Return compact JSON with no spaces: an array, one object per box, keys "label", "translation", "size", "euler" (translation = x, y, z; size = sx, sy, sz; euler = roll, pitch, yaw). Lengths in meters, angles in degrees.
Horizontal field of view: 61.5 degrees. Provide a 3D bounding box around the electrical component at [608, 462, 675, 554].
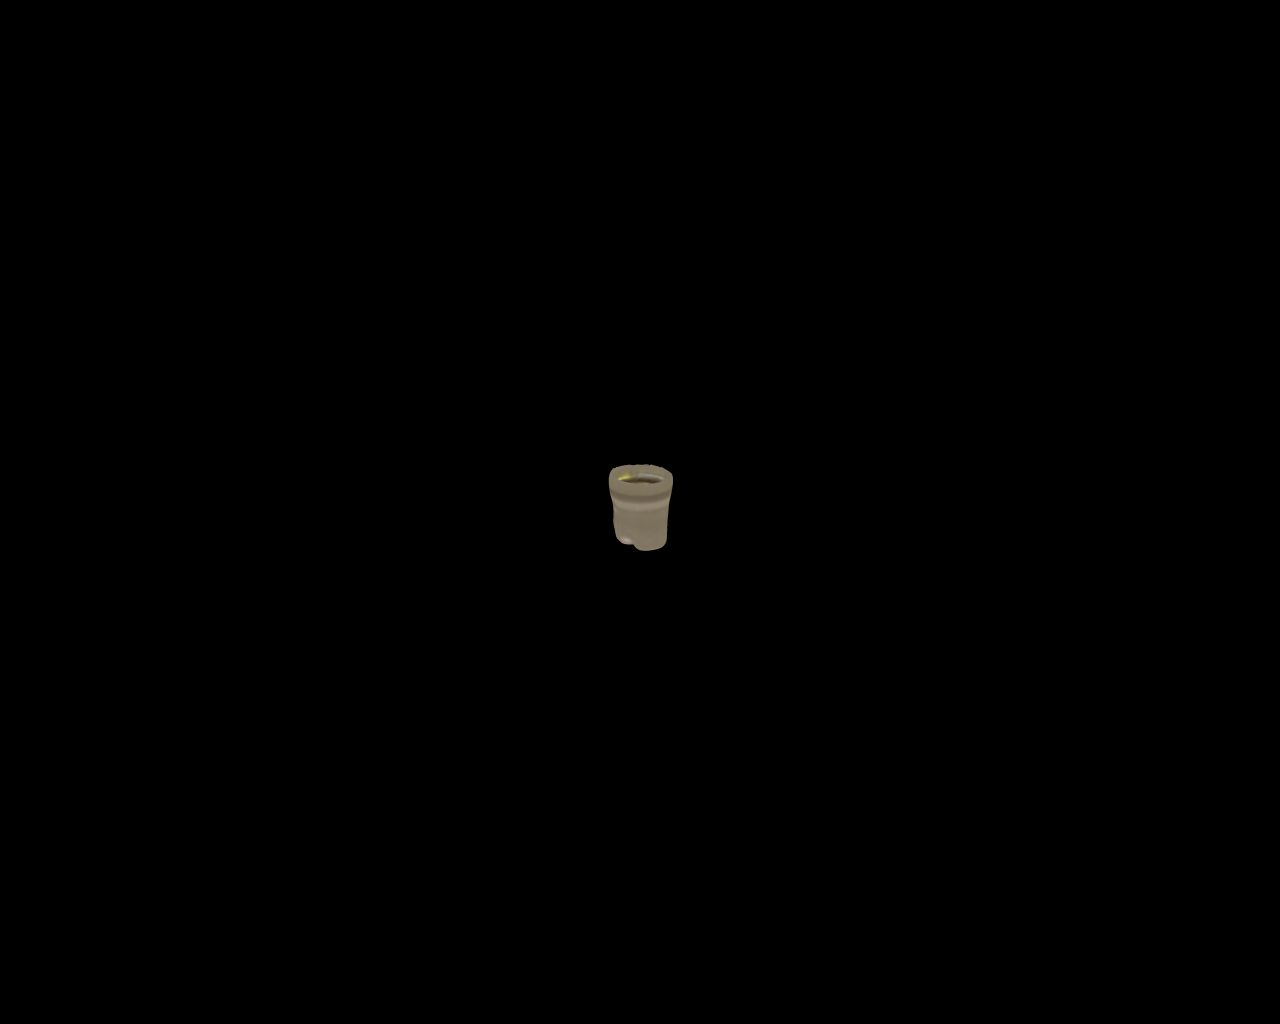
[{"label":"electrical component","translation":[0.001,-0.003,0.650],"size":[0.040,0.046,0.040],"euler":[0,21,0]}]
